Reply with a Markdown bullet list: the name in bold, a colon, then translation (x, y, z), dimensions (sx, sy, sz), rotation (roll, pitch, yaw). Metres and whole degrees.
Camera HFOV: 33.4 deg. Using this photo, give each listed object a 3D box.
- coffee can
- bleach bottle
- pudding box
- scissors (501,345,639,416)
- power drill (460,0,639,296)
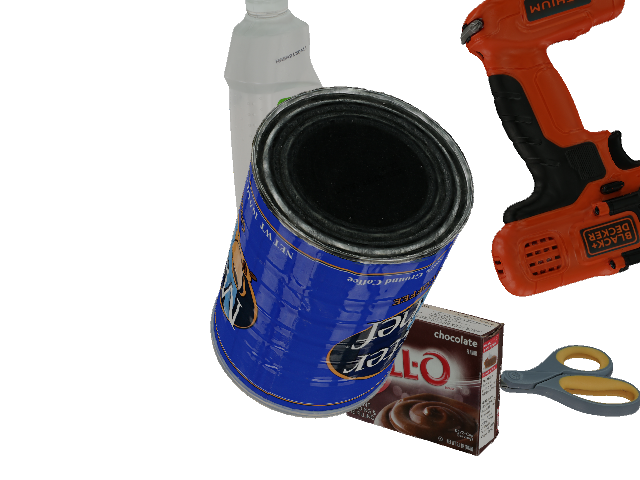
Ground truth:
- **coffee can**: translation (0.005, 0.010, 0.527), dimensions (0.102, 0.103, 0.140), rotation (0, -37, -15)
- **bleach bottle**: translation (-0.027, -0.079, 0.837), dimensions (0.068, 0.251, 0.102), rotation (15, 35, 30)
- **pudding box**: translation (0.072, 0.092, 0.758), dimensions (0.114, 0.090, 0.039), rotation (11, 22, 32)
- **scissors**: translation (0.173, 0.111, 0.920), dimensions (0.202, 0.016, 0.096), rotation (10, 29, 5)
- **power drill**: translation (0.178, -0.073, 0.666), dimensions (0.184, 0.187, 0.057), rotation (-17, -2, -5)
